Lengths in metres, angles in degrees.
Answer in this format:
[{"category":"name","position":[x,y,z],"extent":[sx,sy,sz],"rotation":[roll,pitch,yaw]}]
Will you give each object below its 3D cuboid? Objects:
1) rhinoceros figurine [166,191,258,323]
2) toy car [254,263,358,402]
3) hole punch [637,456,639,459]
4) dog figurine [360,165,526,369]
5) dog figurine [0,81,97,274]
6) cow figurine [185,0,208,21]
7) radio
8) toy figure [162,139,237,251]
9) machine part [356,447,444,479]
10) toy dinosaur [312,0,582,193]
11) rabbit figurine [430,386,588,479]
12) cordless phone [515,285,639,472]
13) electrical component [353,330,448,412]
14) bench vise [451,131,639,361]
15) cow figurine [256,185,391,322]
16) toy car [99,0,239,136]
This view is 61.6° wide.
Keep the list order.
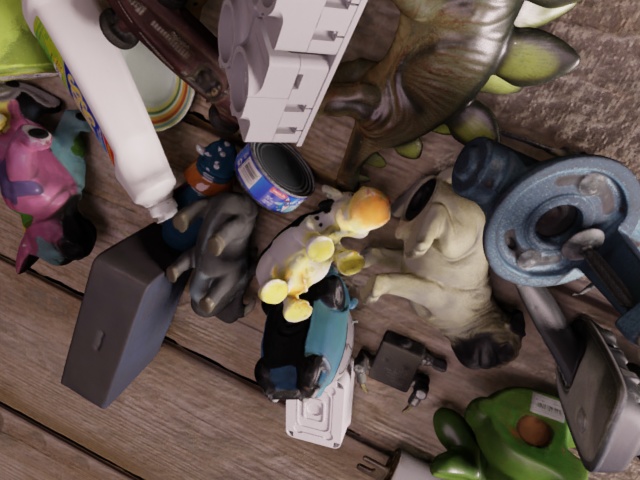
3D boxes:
[{"category":"rhinoceros figurine","position":[-0.115,0.026,0.625],"extent":[0.073,0.112,0.190],"rotation":[29,132,20]},{"category":"toy car","position":[-0.006,0.112,0.623],"extent":[0.109,0.161,0.102],"rotation":[-15,146,35]},{"category":"hole punch","position":[0.373,0.188,0.545],"extent":[0.116,0.092,0.142],"rotation":[34,124,6]},{"category":"dog figurine","position":[0.156,0.034,0.553],"extent":[0.190,0.121,0.172],"rotation":[28,124,-12]},{"category":"dog figurine","position":[-0.365,-0.067,0.672],"extent":[0.192,0.108,0.219],"rotation":[25,122,6]},{"category":"cow figurine","position":[-0.164,-0.293,0.510],"extent":[0.127,0.085,0.194],"rotation":[-8,111,29]},{"category":"radio","position":[-0.242,0.094,0.687],"extent":[0.073,0.131,0.229],"rotation":[32,121,3]},{"category":"toy figure","position":[-0.138,-0.056,0.624],"extent":[0.154,0.064,0.058],"rotation":[-56,45,26]},{"category":"machine part","position":[0.162,0.343,0.696],"extent":[0.243,0.079,0.079],"rotation":[26,120,7]},{"category":"toy dinosaur","position":[0.112,-0.194,0.430],"extent":[0.199,0.105,0.471],"rotation":[18,136,-7]},{"category":"rabbit figurine","position":[0.208,0.258,0.620],"extent":[0.159,0.121,0.170],"rotation":[11,132,7]},{"category":"cordless phone","position":[0.243,0.109,0.515],"extent":[0.089,0.147,0.184],"rotation":[-32,105,22]},{"category":"electrical component","position":[0.092,0.159,0.651],"extent":[0.102,0.045,0.078],"rotation":[27,121,6]},{"category":"bench vise","position":[0.215,0.008,0.416],"extent":[0.223,0.241,0.129],"rotation":[29,118,-24]},{"category":"cow figurine","position":[0.001,-0.001,0.571],"extent":[0.167,0.098,0.068],"rotation":[-44,124,13]},{"category":"toy car","position":[-0.118,-0.171,0.518],"extent":[0.089,0.053,0.202],"rotation":[-17,143,34]}]
